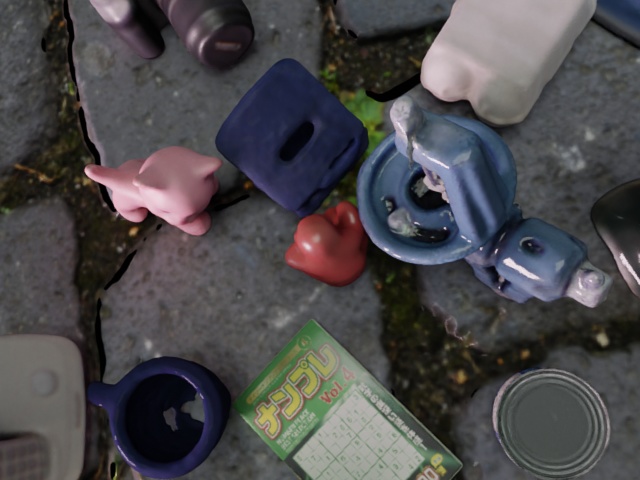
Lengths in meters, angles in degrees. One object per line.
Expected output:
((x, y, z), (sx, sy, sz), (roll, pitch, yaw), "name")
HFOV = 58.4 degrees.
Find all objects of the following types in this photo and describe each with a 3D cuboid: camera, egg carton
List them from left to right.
((-0.136, -0.230, 0.543), (0.143, 0.101, 0.136), (-33, 77, 3), "camera")
((0.162, -0.177, 0.502), (0.107, 0.069, 0.150), (32, 87, 13), "egg carton")

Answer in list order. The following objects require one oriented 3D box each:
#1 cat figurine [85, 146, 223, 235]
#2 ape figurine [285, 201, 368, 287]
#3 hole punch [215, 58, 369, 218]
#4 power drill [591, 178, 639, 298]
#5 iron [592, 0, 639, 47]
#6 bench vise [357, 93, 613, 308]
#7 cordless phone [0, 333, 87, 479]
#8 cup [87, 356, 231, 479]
((-0.142, -0.049, 0.506), (0.127, 0.118, 0.067), (10, 82, 11), "cat figurine")
((0.004, 0.002, 0.486), (0.077, 0.092, 0.076), (-21, 78, 6), "ape figurine")
((-0.020, -0.088, 0.506), (0.101, 0.091, 0.109), (39, 89, 13), "hole punch")
((0.263, -0.023, 0.389), (0.075, 0.208, 0.229), (-26, 77, 4), "power drill")
((0.332, -0.213, 0.443), (0.258, 0.141, 0.119), (17, 84, 12), "iron")
((0.117, -0.033, 0.408), (0.207, 0.220, 0.121), (15, 83, 12), "bench vise")
((-0.275, 0.150, 0.459), (0.094, 0.185, 0.147), (-9, 79, 8), "cordless phone")
((-0.125, 0.140, 0.483), (0.117, 0.095, 0.092), (13, 83, 11), "cup")
